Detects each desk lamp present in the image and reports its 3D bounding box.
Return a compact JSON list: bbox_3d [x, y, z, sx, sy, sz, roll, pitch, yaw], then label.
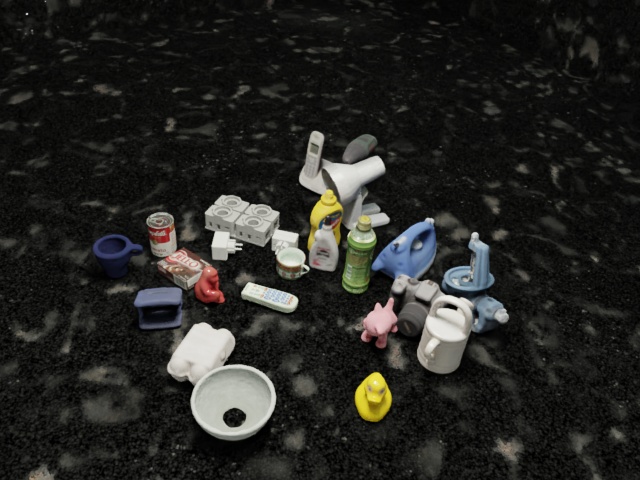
[{"bbox_3d":[0.103,-0.137,1.649,0.204,0.214,0.117,-14,43,-23],"label":"desk lamp"}]

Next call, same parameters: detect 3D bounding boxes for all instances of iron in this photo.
[{"bbox_3d":[0.254,0.009,1.546,0.118,0.141,0.259,30,45,27],"label":"iron"}]

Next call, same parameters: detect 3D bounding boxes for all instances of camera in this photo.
[{"bbox_3d":[0.226,0.159,1.392,0.142,0.101,0.137,24,42,21],"label":"camera"}]

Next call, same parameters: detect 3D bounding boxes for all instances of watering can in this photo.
[{"bbox_3d":[0.285,0.195,1.281,0.100,0.194,0.173,14,40,10],"label":"watering can"}]

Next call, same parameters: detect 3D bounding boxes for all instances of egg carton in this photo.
[{"bbox_3d":[-0.255,0.250,1.245,0.107,0.069,0.150,15,40,11],"label":"egg carton"}]

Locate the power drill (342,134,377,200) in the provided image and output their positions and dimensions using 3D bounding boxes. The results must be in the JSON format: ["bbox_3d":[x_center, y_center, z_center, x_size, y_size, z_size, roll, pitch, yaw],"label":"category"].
[{"bbox_3d":[0.113,-0.217,1.753,0.075,0.208,0.230,17,40,14],"label":"power drill"}]

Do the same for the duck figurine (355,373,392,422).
[{"bbox_3d":[0.115,0.314,1.199,0.077,0.086,0.104,10,39,5],"label":"duck figurine"}]

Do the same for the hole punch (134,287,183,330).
[{"bbox_3d":[-0.378,0.145,1.341,0.109,0.091,0.101,-3,40,-11],"label":"hole punch"}]

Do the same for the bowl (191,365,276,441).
[{"bbox_3d":[-0.171,0.337,1.145,0.167,0.075,0.167,4,39,-3],"label":"bowl"}]

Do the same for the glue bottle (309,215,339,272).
[{"bbox_3d":[0.014,0.005,1.496,0.078,0.173,0.037,9,39,5],"label":"glue bottle"}]

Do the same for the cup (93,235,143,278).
[{"bbox_3d":[-0.502,0.047,1.442,0.118,0.095,0.091,-1,40,-9],"label":"cup"}]

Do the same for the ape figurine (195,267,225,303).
[{"bbox_3d":[-0.269,0.106,1.402,0.076,0.092,0.078,7,39,2],"label":"ape figurine"}]

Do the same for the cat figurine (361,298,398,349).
[{"bbox_3d":[0.142,0.187,1.333,0.067,0.118,0.128,23,42,20],"label":"cat figurine"}]

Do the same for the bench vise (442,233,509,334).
[{"bbox_3d":[0.395,0.101,1.389,0.122,0.220,0.206,-28,50,-34],"label":"bench vise"}]

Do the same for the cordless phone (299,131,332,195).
[{"bbox_3d":[0.013,-0.236,1.782,0.147,0.185,0.094,26,43,23],"label":"cordless phone"}]
